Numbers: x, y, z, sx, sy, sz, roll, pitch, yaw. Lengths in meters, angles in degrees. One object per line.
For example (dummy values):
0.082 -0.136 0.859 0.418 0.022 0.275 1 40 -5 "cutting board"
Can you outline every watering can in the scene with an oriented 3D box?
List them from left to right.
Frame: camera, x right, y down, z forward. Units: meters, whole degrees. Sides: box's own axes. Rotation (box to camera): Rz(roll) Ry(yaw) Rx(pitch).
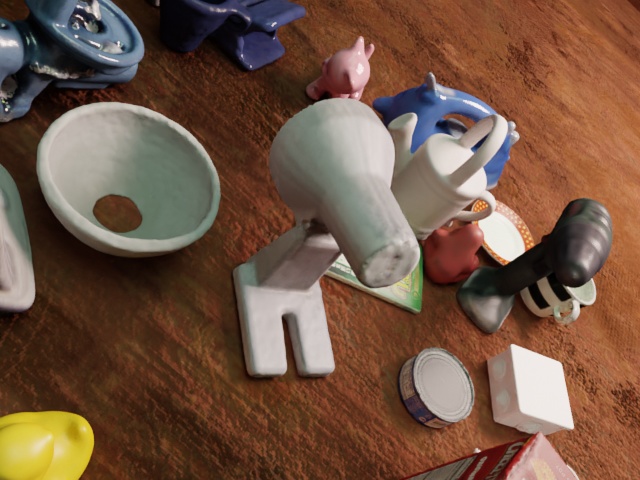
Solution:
0.159 -0.092 0.739 0.173 0.193 0.101 19 51 -23 "watering can"

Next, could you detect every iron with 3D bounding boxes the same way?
0.210 -0.158 0.858 0.259 0.141 0.118 16 52 -26 "iron"

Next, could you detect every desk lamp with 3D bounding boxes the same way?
0.005 0.002 0.553 0.118 0.213 0.203 6 57 -32 "desk lamp"

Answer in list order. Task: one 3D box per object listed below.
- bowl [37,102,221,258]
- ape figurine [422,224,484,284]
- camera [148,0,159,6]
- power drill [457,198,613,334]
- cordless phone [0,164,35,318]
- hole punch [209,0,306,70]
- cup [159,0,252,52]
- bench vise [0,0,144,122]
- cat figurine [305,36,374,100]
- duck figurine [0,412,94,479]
-0.186 -0.046 0.551 0.168 0.074 0.167 18 51 -24 "bowl"
0.181 0.012 0.753 0.078 0.092 0.076 50 46 6 "ape figurine"
-0.206 -0.408 0.772 0.137 0.100 0.143 44 45 -1 "camera"
0.277 0.034 0.723 0.075 0.208 0.230 48 46 4 "power drill"
-0.254 -0.034 0.418 0.094 0.184 0.147 -7 64 -37 "cordless phone"
-0.090 -0.304 0.786 0.101 0.091 0.109 44 45 0 "hole punch"
-0.152 -0.281 0.724 0.118 0.094 0.091 25 49 -18 "cup"
-0.236 -0.204 0.525 0.121 0.219 0.208 40 46 -4 "bench vise"
0.041 -0.241 0.815 0.067 0.117 0.128 42 46 -3 "cat figurine"
-0.204 0.151 0.393 0.105 0.086 0.077 -21 73 -42 "duck figurine"
